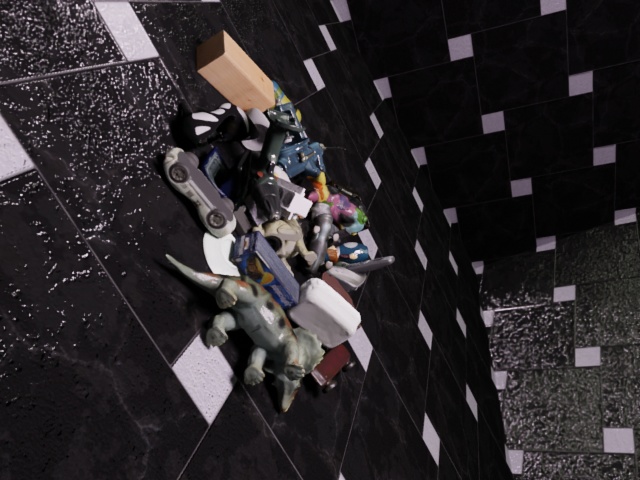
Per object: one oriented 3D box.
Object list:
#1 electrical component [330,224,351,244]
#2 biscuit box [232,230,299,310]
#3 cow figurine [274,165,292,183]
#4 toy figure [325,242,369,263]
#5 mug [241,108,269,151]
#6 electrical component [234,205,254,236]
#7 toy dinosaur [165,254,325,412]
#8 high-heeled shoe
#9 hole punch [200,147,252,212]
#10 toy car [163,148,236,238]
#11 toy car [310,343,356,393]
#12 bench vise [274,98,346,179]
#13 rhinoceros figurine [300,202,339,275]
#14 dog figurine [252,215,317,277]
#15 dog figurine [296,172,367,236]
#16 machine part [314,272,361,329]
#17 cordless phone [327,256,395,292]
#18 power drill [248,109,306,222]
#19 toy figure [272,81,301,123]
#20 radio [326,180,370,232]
[{"bbox_3d":[0.025,-0.020,1.492,0.074,0.119,0.048,34,40,-49],"label":"electrical component"},{"bbox_3d":[-0.111,0.071,1.150,0.063,0.059,0.202,-89,156,-44],"label":"biscuit box"},{"bbox_3d":[-0.096,-0.127,1.397,0.167,0.068,0.098,51,22,-36],"label":"cow figurine"},{"bbox_3d":[0.055,0.036,1.487,0.064,0.154,0.058,134,-45,-73],"label":"toy figure"},{"bbox_3d":[-0.158,-0.285,1.382,0.109,0.081,0.107,39,26,-39],"label":"mug"},{"bbox_3d":[-0.177,-0.041,1.188,0.063,0.021,0.094,62,23,-15],"label":"electrical component"},{"bbox_3d":[-0.124,0.151,1.024,0.404,0.131,0.192,57,12,-13],"label":"toy dinosaur"},{"bbox_3d":[-0.208,-0.234,1.191,0.248,0.086,0.145,8,41,-45],"label":"high-heeled shoe"},{"bbox_3d":[-0.202,-0.133,1.156,0.142,0.092,0.115,-85,-178,-58],"label":"hole punch"},{"bbox_3d":[-0.237,-0.094,1.060,0.201,0.056,0.073,53,20,-22],"label":"toy car"},{"bbox_3d":[0.020,0.297,1.274,0.089,0.053,0.202,53,23,6],"label":"toy car"},{"bbox_3d":[-0.066,-0.278,1.482,0.223,0.129,0.240,-31,110,-37],"label":"bench vise"},{"bbox_3d":[-0.003,-0.004,1.392,0.073,0.112,0.190,11,82,-16],"label":"rhinoceros figurine"},{"bbox_3d":[-0.098,-0.023,1.277,0.172,0.121,0.191,54,12,-36],"label":"dog figurine"},{"bbox_3d":[0.031,-0.105,1.503,0.108,0.192,0.219,-62,160,-8],"label":"dog figurine"},{"bbox_3d":[0.037,0.165,1.385,0.179,0.056,0.179,49,16,-20],"label":"machine part"},{"bbox_3d":[0.115,0.090,1.507,0.146,0.184,0.088,-25,97,-68],"label":"cordless phone"},{"bbox_3d":[-0.104,-0.178,1.219,0.086,0.207,0.232,3,31,-28],"label":"power drill"},{"bbox_3d":[-0.126,-0.390,1.536,0.180,0.089,0.082,57,31,-28],"label":"toy figure"},{"bbox_3d":[0.075,-0.103,1.735,0.229,0.073,0.131,20,52,-61],"label":"radio"}]
